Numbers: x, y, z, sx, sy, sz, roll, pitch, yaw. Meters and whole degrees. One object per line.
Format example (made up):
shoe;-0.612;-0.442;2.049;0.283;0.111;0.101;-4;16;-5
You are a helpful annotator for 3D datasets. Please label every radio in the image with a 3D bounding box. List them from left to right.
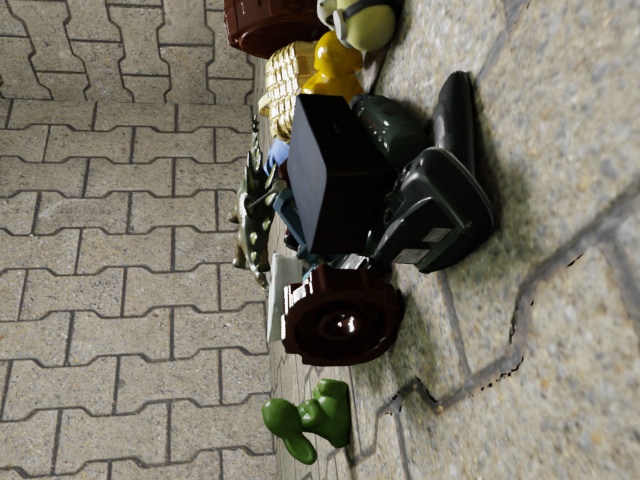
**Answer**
radio;0.010;-0.090;0.706;0.230;0.073;0.131;-105;21;-52

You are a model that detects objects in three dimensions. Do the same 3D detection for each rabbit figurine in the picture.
rabbit figurine;-0.032;0.365;1.086;0.121;0.170;0.159;120;148;-71
rabbit figurine;0.032;-0.255;0.860;0.173;0.122;0.162;88;-169;-46

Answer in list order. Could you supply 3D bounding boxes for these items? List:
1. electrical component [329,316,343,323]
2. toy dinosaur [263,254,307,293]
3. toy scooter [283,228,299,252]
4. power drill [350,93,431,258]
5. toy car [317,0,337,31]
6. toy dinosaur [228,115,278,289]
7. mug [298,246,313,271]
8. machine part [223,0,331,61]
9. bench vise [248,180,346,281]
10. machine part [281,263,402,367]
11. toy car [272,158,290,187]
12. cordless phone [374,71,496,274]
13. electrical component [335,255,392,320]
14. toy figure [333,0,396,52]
electrical component;0.026;0.156;0.911;0.134;0.115;0.058;102;166;-44
toy dinosaur;-0.023;0.123;1.188;0.405;0.131;0.192;-175;88;-71
toy scooter;-0.038;-0.038;1.322;0.184;0.075;0.135;68;-136;-80
power drill;0.079;-0.089;0.735;0.232;0.086;0.207;-126;44;-67
toy car;0.031;-0.373;0.877;0.201;0.056;0.073;-14;-76;-80
toy dinosaur;-0.147;-0.094;1.241;0.198;0.105;0.472;113;154;-46
mug;-0.005;0.010;1.157;0.107;0.081;0.109;-79;-12;-83
machine part;-0.063;-0.411;1.006;0.201;0.201;0.087;-7;-91;-56
bench vise;-0.010;0.002;0.946;0.240;0.129;0.223;51;153;7
machine part;0.028;0.110;0.763;0.056;0.179;0.179;-98;12;-50
toy car;-0.041;-0.089;1.155;0.089;0.053;0.201;-49;-38;-29
cordless phone;0.117;-0.070;0.560;0.146;0.089;0.184;114;164;-67
electrical component;0.052;0.063;0.824;0.119;0.047;0.075;-53;26;22
toy figure;0.063;-0.354;0.751;0.089;0.082;0.180;-4;78;48
